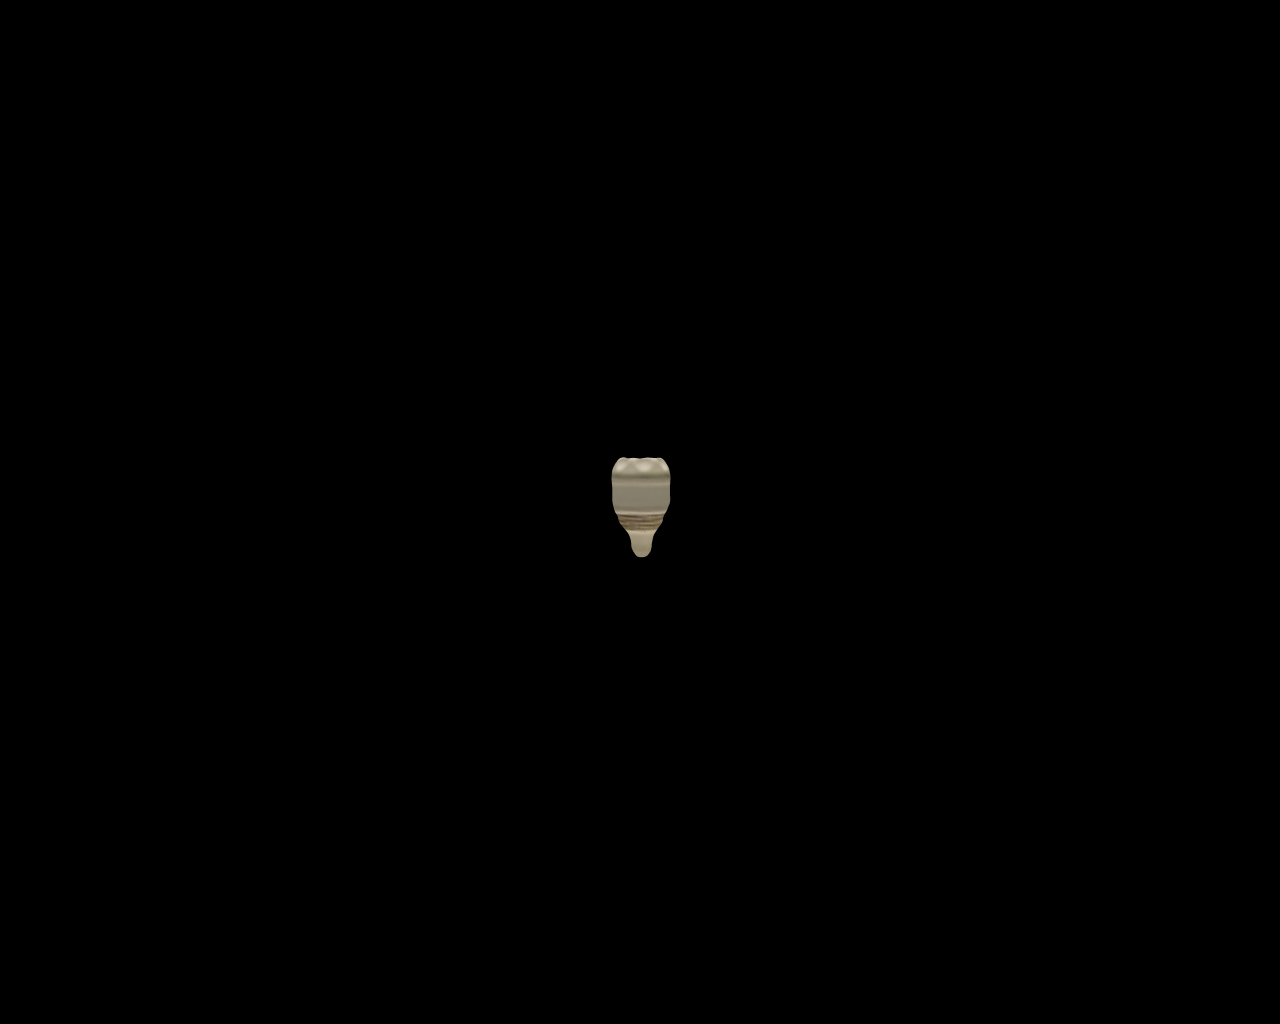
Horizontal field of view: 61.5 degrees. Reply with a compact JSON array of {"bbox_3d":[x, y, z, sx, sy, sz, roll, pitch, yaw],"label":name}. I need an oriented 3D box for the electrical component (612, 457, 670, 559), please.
[{"bbox_3d":[0.001,-0.003,0.650,0.035,0.061,0.035,0,5,0],"label":"electrical component"}]
